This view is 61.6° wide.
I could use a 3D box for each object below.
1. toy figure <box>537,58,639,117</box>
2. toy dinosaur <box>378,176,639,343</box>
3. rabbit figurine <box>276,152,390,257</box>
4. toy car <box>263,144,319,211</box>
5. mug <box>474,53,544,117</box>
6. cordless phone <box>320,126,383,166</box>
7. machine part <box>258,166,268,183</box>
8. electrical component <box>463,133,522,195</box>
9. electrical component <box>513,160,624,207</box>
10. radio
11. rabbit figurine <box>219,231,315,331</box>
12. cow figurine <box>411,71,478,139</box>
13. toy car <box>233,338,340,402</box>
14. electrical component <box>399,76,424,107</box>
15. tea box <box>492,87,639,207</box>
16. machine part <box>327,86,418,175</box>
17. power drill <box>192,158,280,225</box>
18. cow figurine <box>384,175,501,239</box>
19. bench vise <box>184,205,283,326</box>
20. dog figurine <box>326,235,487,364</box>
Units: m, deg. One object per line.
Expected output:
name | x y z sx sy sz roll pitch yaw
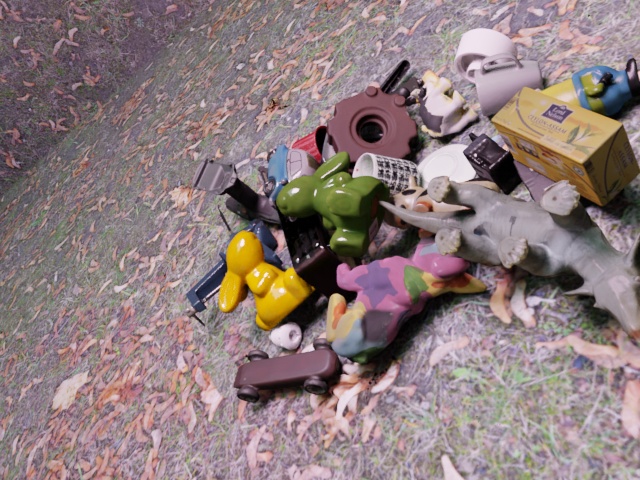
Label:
toy figure | 0.389 -0.208 0.820 0.180 0.082 0.089 -16 45 31
toy dinosaur | 0.262 -0.003 0.694 0.405 0.192 0.131 30 96 57
rabbit figurine | 0.016 -0.074 0.865 0.170 0.121 0.159 12 49 24
toy car | -0.046 -0.128 1.095 0.103 0.109 0.162 -21 54 31
mug | 0.326 -0.277 0.928 0.107 0.109 0.081 -10 44 20
cordless phone | 0.102 -0.186 1.091 0.184 0.088 0.146 -2 54 21
machine part | -0.083 -0.125 1.216 0.139 0.084 0.039 20 47 42
electrical component | 0.270 -0.132 0.873 0.048 0.074 0.119 -44 42 5
electrical component | 0.353 -0.101 0.779 0.115 0.058 0.134 -26 43 23
radio | -0.002 -0.003 0.974 0.073 0.131 0.230 -40 38 15
rabbit figurine | -0.108 0.067 0.972 0.162 0.173 0.122 -38 1 18
cow figurine | 0.224 -0.258 1.038 0.098 0.068 0.167 -43 36 18
toy car | -0.056 0.221 0.895 0.202 0.053 0.089 -17 43 28
electrical component | 0.196 -0.315 1.148 0.094 0.021 0.063 -27 42 25
tea box | 0.319 -0.127 0.709 0.068 0.098 0.170 -46 39 4
machine part | 0.100 -0.206 1.035 0.179 0.056 0.179 -1 77 3
power drill | -0.180 -0.095 1.170 0.232 0.207 0.086 15 72 37
cow figurine | 0.192 -0.058 0.864 0.195 0.085 0.127 -7 26 28
bench vise | -0.186 0.061 1.100 0.240 0.128 0.224 -41 45 -11
dog figurine | 0.128 0.086 0.795 0.219 0.108 0.191 -13 48 33
